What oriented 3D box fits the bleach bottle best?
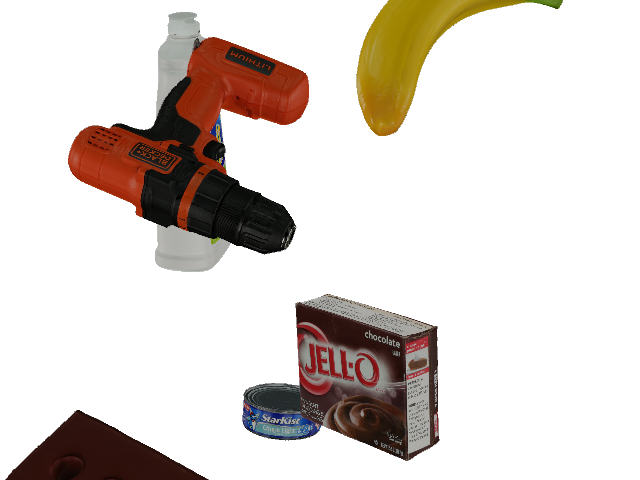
[{"bbox_3d":[-0.133,-0.101,1.078,0.068,0.251,0.102,5,26,13],"label":"bleach bottle"}]

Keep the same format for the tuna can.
[{"bbox_3d":[-0.041,0.182,1.139,0.086,0.034,0.086,5,11,-1],"label":"tuna can"}]

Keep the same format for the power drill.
[{"bbox_3d":[-0.078,-0.079,0.849,0.184,0.057,0.187,24,45,9],"label":"power drill"}]

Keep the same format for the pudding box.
[{"bbox_3d":[0.032,0.093,0.753,0.039,0.090,0.114,-17,20,-41],"label":"pudding box"}]

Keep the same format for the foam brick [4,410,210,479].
[{"bbox_3d":[-0.084,0.117,0.437,0.078,0.051,0.052,21,45,25],"label":"foam brick"}]

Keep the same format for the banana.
[{"bbox_3d":[0.071,-0.129,0.632,0.070,0.037,0.197,33,52,23],"label":"banana"}]
